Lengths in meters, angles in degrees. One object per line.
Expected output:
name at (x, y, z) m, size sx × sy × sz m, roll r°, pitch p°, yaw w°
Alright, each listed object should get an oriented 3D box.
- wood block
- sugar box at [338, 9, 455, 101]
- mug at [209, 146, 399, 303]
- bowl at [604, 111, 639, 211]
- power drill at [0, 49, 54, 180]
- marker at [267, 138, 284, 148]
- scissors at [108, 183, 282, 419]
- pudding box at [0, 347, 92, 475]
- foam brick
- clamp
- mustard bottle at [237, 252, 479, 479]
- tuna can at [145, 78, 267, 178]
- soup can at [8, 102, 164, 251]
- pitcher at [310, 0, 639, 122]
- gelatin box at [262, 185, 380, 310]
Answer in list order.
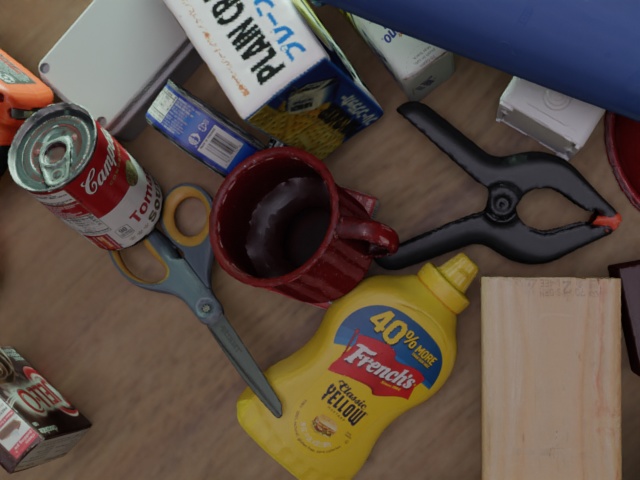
wood block at (0.152, 0.127, 0.716) m, size 0.090 × 0.090 × 0.206 m, roll 0°, pitch 89°, yaw 9°
sugar box at (0.025, -0.180, 0.742) m, size 0.048 × 0.093 × 0.176 m, roll -35°, pitch 83°, yaw 6°
mug at (-0.003, -0.004, 0.702) m, size 0.117 × 0.081 × 0.093 m, roll 2°, pitch 75°, yaw 27°
bowl at (0.278, -0.078, 0.721) m, size 0.162 × 0.055 × 0.162 m, roll 0°, pitch 88°, yaw 8°
power drill at (-0.289, -0.064, 0.786) m, size 0.184 × 0.057 × 0.188 m, roll 36°, pitch 112°, yaw 12°
marker at (-0.020, -0.086, 0.784) m, size 0.020 × 0.020 × 0.121 m, roll 27°, pitch 93°, yaw 8°
scissors at (-0.072, 0.031, 0.760) m, size 0.202 × 0.016 × 0.096 m, roll 35°, pitch 83°, yaw 27°
pudding box at (-0.220, 0.119, 0.761) m, size 0.090 × 0.113 × 0.039 m, roll 41°, pitch 91°, yaw 7°
foam brick at (0.233, 0.050, 0.725) m, size 0.053 × 0.051 × 0.078 m, roll -13°, pitch 86°, yaw 8°
clamp at (0.120, -0.018, 0.752) m, size 0.171 × 0.039 × 0.120 m, roll 19°, pitch 105°, yaw 9°
mustard bottle at (0.038, 0.082, 0.744) m, size 0.096 × 0.058 × 0.192 m, roll 43°, pitch 97°, yaw -12°
tuna can at (-0.081, -0.076, 0.759) m, size 0.086 × 0.086 × 0.034 m, roll 36°, pitch 95°, yaw 8°
soup can at (-0.162, -0.042, 0.753) m, size 0.069 × 0.102 × 0.068 m, roll -9°, pitch 63°, yaw 17°
pitcher at (0.115, -0.166, 0.611) m, size 0.242 × 0.149 × 0.145 m, roll 22°, pitch 96°, yaw -5°
gelatin box at (-0.005, 0.001, 0.773) m, size 0.073 × 0.030 × 0.089 m, roll 18°, pitch 91°, yaw 9°
